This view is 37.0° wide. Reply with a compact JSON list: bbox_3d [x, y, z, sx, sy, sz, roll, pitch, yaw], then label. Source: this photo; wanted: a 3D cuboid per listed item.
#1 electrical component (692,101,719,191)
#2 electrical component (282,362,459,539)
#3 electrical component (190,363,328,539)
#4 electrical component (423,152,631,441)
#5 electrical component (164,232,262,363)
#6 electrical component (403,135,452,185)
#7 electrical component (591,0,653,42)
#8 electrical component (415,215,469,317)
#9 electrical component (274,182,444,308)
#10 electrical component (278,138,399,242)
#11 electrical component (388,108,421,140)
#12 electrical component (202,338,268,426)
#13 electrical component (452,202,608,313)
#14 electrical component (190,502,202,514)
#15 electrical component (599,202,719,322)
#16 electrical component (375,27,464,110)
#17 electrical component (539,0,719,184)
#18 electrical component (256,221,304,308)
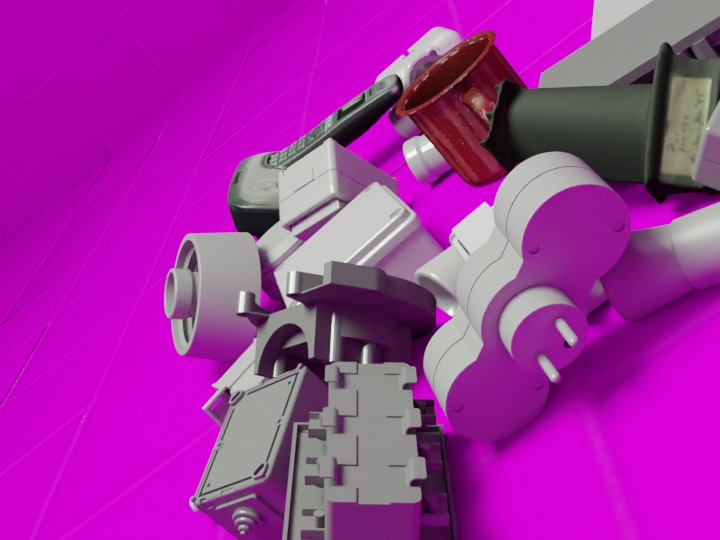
[{"bbox_3d":[0.194,-0.063,0.510,0.083,0.047,0.075,-56,-22,-26],"label":"electrical component"},{"bbox_3d":[0.005,0.096,0.507,0.079,0.063,0.121,1,24,-1],"label":"electrical component"},{"bbox_3d":[-0.045,0.113,0.603,0.062,0.061,0.096,-26,31,35],"label":"electrical component"},{"bbox_3d":[0.080,0.022,0.490,0.073,0.052,0.138,-116,44,-58],"label":"electrical component"},{"bbox_3d":[-0.125,0.021,0.871,0.108,0.060,0.108,-176,90,-68],"label":"electrical component"},{"bbox_3d":[0.064,-0.096,0.874,0.046,0.040,0.040,-27,23,22],"label":"electrical component"},{"bbox_3d":[0.246,-0.195,0.691,0.186,0.060,0.105,-31,22,30],"label":"electrical component"},{"bbox_3d":[0.067,-0.003,0.649,0.055,0.045,0.045,-47,19,-15],"label":"electrical component"},{"bbox_3d":[0.000,0.000,0.760,0.109,0.056,0.108,-41,18,2],"label":"electrical component"},{"bbox_3d":[-0.011,-0.048,0.854,0.062,0.096,0.061,-30,50,33],"label":"electrical component"},{"bbox_3d":[0.059,-0.152,1.007,0.065,0.044,0.044,-39,18,24],"label":"electrical component"},{"bbox_3d":[-0.061,0.080,0.731,0.081,0.042,0.064,-49,23,-17],"label":"electrical component"},{"bbox_3d":[0.094,-0.006,0.575,0.062,0.061,0.096,-40,18,6],"label":"electrical component"},{"bbox_3d":[-0.080,0.130,0.668,0.061,0.035,0.035,-39,19,16],"label":"electrical component"},{"bbox_3d":[0.149,-0.006,0.500,0.065,0.044,0.044,-23,26,34],"label":"electrical component"},{"bbox_3d":[0.066,-0.189,1.051,0.095,0.053,0.059,-41,18,4],"label":"electrical component"},{"bbox_3d":[0.183,-0.115,0.638,0.150,0.061,0.089,-31,22,30],"label":"electrical component"},{"bbox_3d":[-0.055,-0.010,0.901,0.080,0.051,0.080,-37,19,15],"label":"electrical component"}]
